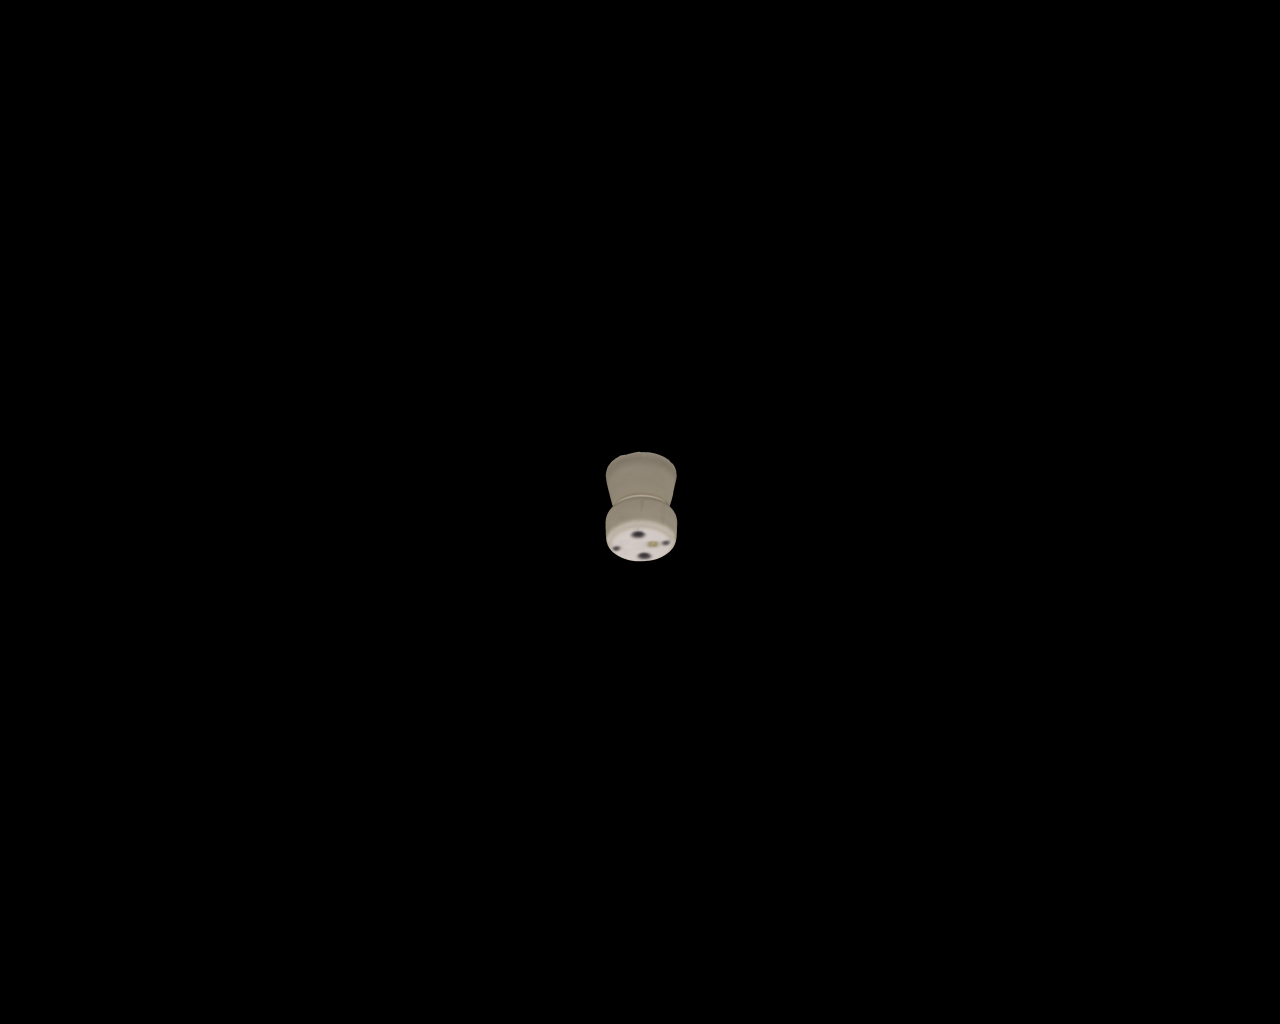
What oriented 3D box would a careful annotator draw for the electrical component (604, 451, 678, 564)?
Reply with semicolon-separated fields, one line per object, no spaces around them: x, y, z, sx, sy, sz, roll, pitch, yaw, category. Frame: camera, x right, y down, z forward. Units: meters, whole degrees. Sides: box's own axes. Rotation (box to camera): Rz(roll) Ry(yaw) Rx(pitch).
0.001;-0.003;0.650;0.045;0.055;0.044;0;-36;0;electrical component
